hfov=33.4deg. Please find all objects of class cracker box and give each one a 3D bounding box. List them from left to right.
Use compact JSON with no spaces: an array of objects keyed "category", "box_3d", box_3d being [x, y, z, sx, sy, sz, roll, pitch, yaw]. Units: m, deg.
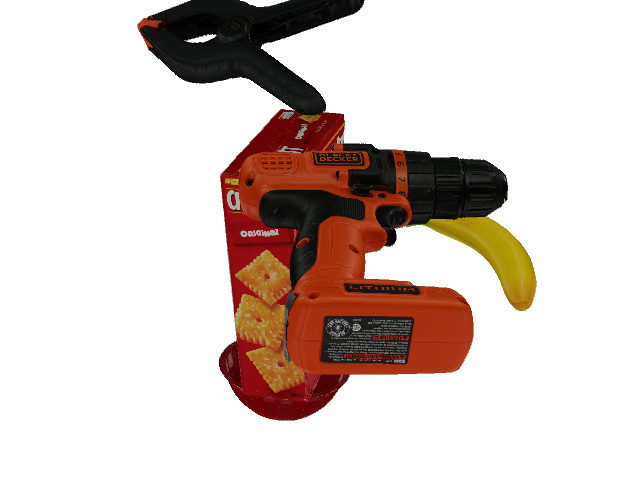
[{"category":"cracker box","box_3d":[-0.023,0.010,0.957,0.072,0.214,0.164,5,27,15]}]

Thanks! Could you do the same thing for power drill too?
[{"category":"power drill","box_3d":[0.042,0.004,0.670,0.184,0.057,0.187,-1,34,-4]}]

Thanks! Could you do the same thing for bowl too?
[{"category":"bowl","box_3d":[-0.045,0.174,1.313,0.162,0.055,0.162,3,23,-2]}]

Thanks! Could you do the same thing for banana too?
[{"category":"banana","box_3d":[0.169,0.011,1.097,0.069,0.037,0.198,-35,39,-13]}]

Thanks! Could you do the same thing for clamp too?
[{"category":"clamp","box_3d":[-0.052,-0.157,0.807,0.172,0.120,0.039,17,-34,20]}]
